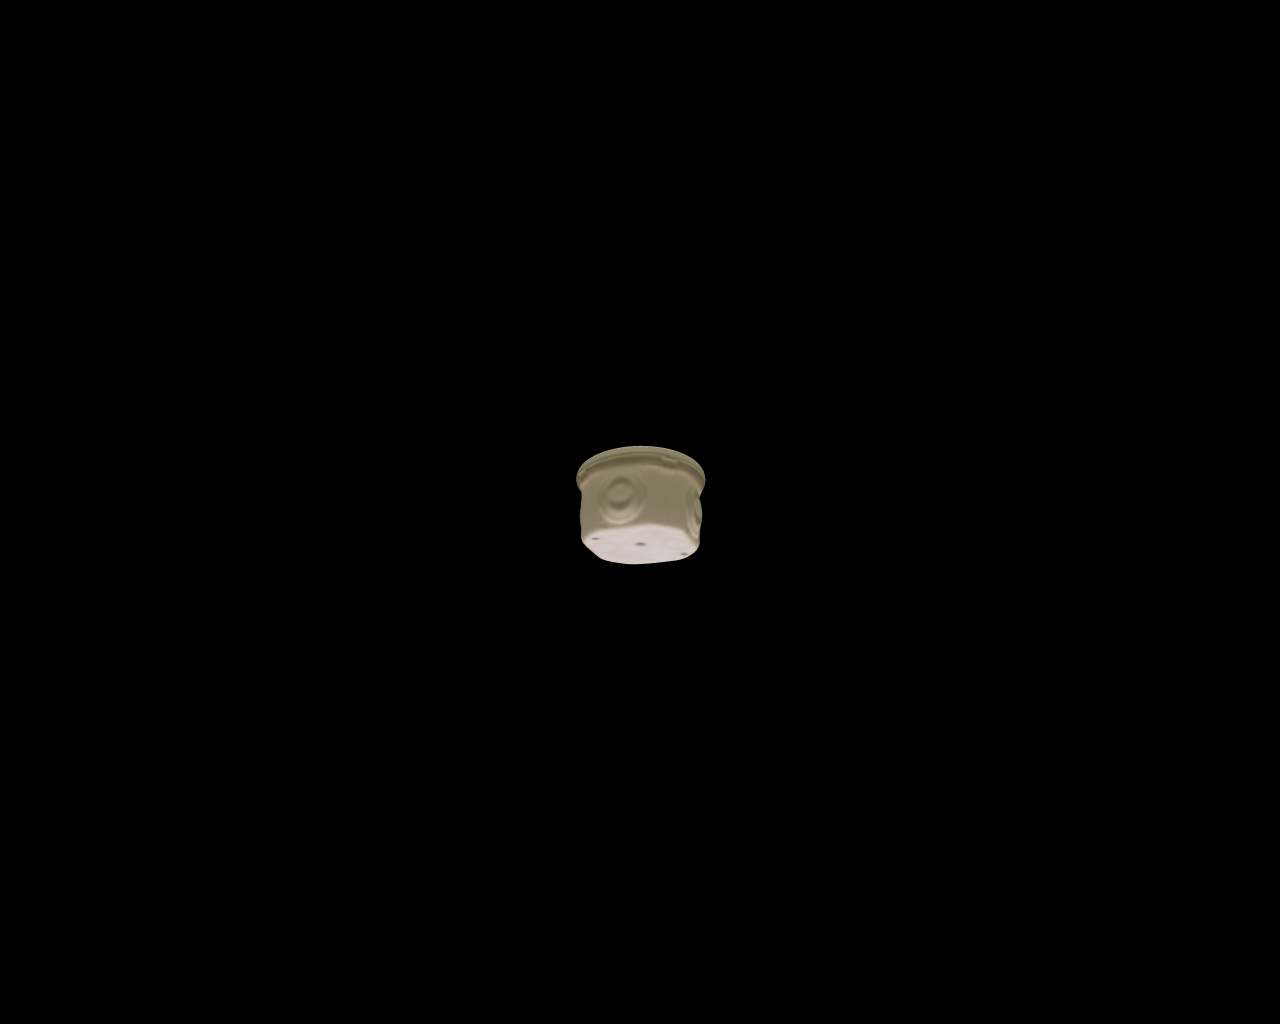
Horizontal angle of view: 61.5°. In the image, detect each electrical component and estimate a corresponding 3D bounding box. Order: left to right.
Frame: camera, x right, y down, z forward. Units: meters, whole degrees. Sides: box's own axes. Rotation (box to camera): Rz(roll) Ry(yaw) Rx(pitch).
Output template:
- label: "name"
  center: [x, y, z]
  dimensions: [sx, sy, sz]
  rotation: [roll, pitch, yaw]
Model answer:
- label: "electrical component"
  center: [0.001, -0.003, 0.650]
  dimensions: [0.080, 0.051, 0.080]
  rotation: [0, -22, 0]
